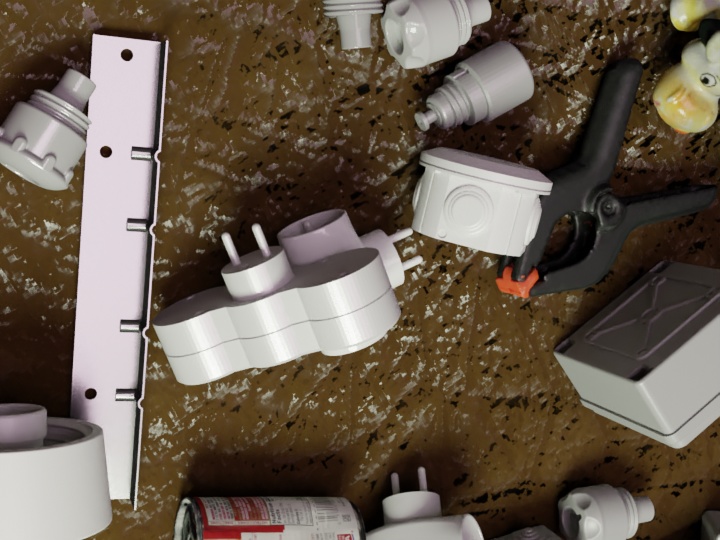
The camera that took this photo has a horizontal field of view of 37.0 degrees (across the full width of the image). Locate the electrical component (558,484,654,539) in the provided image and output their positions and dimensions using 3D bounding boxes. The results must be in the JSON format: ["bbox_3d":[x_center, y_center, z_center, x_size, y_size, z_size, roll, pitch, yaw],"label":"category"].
[{"bbox_3d":[0.170,0.167,0.733,0.062,0.043,0.043,-5,100,-21],"label":"electrical component"}]

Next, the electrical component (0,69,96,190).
[{"bbox_3d":[-0.164,-0.077,0.571,0.048,0.048,0.062,33,79,-22],"label":"electrical component"}]

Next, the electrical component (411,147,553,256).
[{"bbox_3d":[0.071,-0.042,0.644,0.080,0.080,0.051,9,101,-21],"label":"electrical component"}]

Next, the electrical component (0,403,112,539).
[{"bbox_3d":[-0.184,0.102,0.560,0.108,0.108,0.060,0,93,-20],"label":"electrical component"}]

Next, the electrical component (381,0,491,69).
[{"bbox_3d":[0.047,-0.147,0.638,0.062,0.043,0.043,-22,106,-17],"label":"electrical component"}]

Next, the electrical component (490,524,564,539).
[{"bbox_3d":[0.101,0.225,0.714,0.100,0.048,0.099,-11,102,-18],"label":"electrical component"}]

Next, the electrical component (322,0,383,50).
[{"bbox_3d":[-0.005,-0.158,0.617,0.043,0.043,0.062,-9,103,-19],"label":"electrical component"}]

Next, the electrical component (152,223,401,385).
[{"bbox_3d":[-0.053,0.010,0.594,0.138,0.052,0.073,-15,106,19],"label":"electrical component"}]

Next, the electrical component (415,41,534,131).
[{"bbox_3d":[0.069,-0.108,0.653,0.078,0.040,0.040,-30,108,-13],"label":"electrical component"}]

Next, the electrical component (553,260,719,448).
[{"bbox_3d":[0.199,0.050,0.690,0.109,0.109,0.056,-38,106,-11],"label":"electrical component"}]

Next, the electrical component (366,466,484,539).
[{"bbox_3d":[0.034,0.163,0.674,0.043,0.077,0.079,41,38,-55],"label":"electrical component"}]

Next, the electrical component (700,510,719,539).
[{"bbox_3d":[0.301,0.232,0.767,0.109,0.056,0.108,2,99,3],"label":"electrical component"}]

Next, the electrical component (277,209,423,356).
[{"bbox_3d":[0.000,0.000,0.643,0.079,0.043,0.077,-24,106,-15],"label":"electrical component"}]
